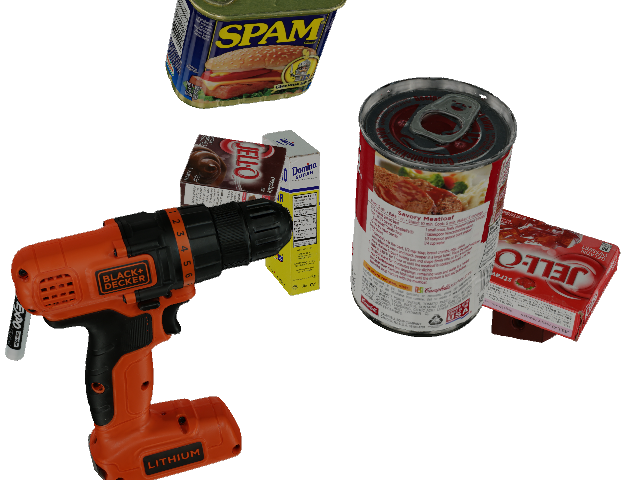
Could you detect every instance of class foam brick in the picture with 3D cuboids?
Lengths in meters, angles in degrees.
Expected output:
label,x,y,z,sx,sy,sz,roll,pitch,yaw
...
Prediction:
label,x,y,z,sx,sy,sz,roll,pitch,yaw
foam brick,0.195,0.050,0.999,0.053,0.078,0.051,8,15,30

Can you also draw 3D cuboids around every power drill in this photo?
label,x,y,z,sx,sy,sz,roll,pitch,yaw
power drill,-0.101,0.067,0.724,0.184,0.188,0.057,-12,27,-13

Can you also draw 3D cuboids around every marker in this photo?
label,x,y,z,sx,sy,sz,roll,pitch,yaw
marker,-0.291,0.068,1.043,0.020,0.121,0.020,14,34,-10

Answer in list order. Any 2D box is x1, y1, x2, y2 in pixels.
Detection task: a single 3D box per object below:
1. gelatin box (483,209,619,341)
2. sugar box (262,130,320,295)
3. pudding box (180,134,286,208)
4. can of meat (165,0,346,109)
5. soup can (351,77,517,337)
label,x,y,z,sx,sy,sz,roll,pitch,yaw
gelatin box,0.149,0.021,0.728,0.089,0.030,0.073,20,47,24
sugar box,-0.035,-0.033,1.268,0.048,0.176,0.093,-12,26,-20
pudding box,-0.083,-0.059,1.026,0.090,0.039,0.113,8,31,0
can of meat,-0.044,-0.133,0.673,0.102,0.057,0.084,-10,-32,-24
soup can,0.049,-0.014,0.490,0.068,0.102,0.068,1,41,-1
